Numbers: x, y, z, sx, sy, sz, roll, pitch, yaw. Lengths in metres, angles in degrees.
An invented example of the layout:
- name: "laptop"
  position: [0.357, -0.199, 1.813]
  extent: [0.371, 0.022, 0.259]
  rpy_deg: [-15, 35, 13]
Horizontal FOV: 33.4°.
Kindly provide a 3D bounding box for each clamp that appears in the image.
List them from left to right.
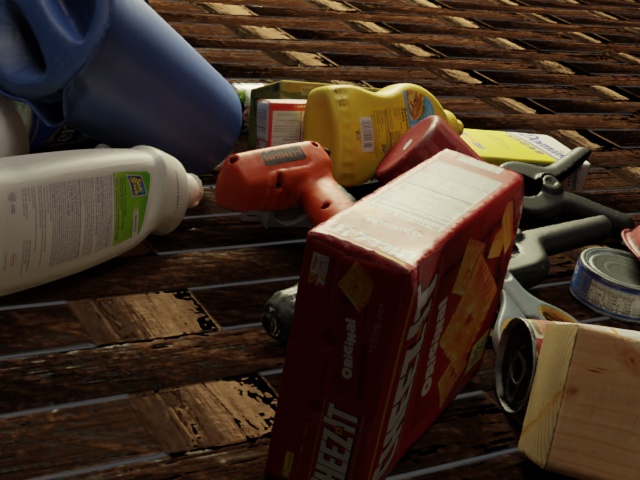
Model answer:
- name: "clamp"
  position: [0.161, 0.003, 0.983]
  extent: [0.165, 0.036, 0.209]
  rpy_deg: [15, 27, 27]
- name: "clamp"
  position: [0.238, -0.057, 1.122]
  extent: [0.171, 0.039, 0.120]
  rpy_deg: [6, 41, -17]

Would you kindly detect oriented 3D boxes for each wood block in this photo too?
- name: "wood block"
  position: [0.241, 0.120, 0.666]
  extent: [0.206, 0.090, 0.091]
  rpy_deg: [14, -3, 1]

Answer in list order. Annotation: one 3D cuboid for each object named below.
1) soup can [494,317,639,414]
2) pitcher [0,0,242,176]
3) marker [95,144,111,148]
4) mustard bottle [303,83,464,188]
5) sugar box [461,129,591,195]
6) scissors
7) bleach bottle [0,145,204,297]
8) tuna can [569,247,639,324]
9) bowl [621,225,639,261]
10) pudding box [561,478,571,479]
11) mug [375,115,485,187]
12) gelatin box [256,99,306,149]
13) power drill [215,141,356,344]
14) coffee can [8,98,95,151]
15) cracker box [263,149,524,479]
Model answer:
- name: "soup can"
  position: [0.184, 0.094, 0.759]
  extent: [0.102, 0.068, 0.068]
  rpy_deg: [7, 25, -12]
- name: "pitcher"
  position: [-0.170, -0.151, 0.937]
  extent: [0.145, 0.149, 0.242]
  rpy_deg: [36, 1, 30]
- name: "marker"
  position: [-0.208, -0.059, 0.968]
  extent: [0.020, 0.020, 0.121]
  rpy_deg: [10, 25, -4]
- name: "mustard bottle"
  position: [0.072, -0.105, 1.051]
  extent: [0.191, 0.096, 0.058]
  rpy_deg: [-9, 5, -40]
- name: "sugar box"
  position: [0.204, -0.090, 1.198]
  extent: [0.176, 0.048, 0.093]
  rpy_deg: [-1, 27, -25]
- name: "scissors"
  position: [0.139, 0.043, 0.857]
  extent: [0.096, 0.016, 0.202]
  rpy_deg: [-22, 54, -39]
- name: "bleach bottle"
  position: [-0.181, -0.018, 0.819]
  extent: [0.068, 0.102, 0.250]
  rpy_deg: [15, 16, 32]
- name: "tuna can"
  position: [0.270, 0.040, 0.958]
  extent: [0.086, 0.034, 0.086]
  rpy_deg: [10, 24, -5]
- name: "bowl"
  position: [0.354, 0.019, 0.959]
  extent: [0.162, 0.055, 0.162]
  rpy_deg: [27, 21, -12]
- name: "pudding box"
  position: [0.173, 0.185, 0.588]
  extent: [0.090, 0.039, 0.113]
  rpy_deg: [15, 24, 6]
- name: "mug"
  position: [0.097, -0.052, 0.982]
  extent: [0.081, 0.117, 0.093]
  rpy_deg: [44, 13, -12]
- name: "gelatin box"
  position: [-0.026, -0.091, 1.038]
  extent: [0.073, 0.089, 0.030]
  rpy_deg: [-4, 14, -31]
- name: "power drill"
  position: [-0.006, 0.001, 0.854]
  extent: [0.184, 0.057, 0.188]
  rpy_deg: [-12, 48, -38]
- name: "coffee can"
  position: [-0.254, -0.140, 1.022]
  extent: [0.103, 0.103, 0.140]
  rpy_deg: [28, 28, 31]
- name: "cracker box"
  position: [0.055, 0.049, 0.680]
  extent: [0.072, 0.164, 0.213]
  rpy_deg: [20, 25, 21]
